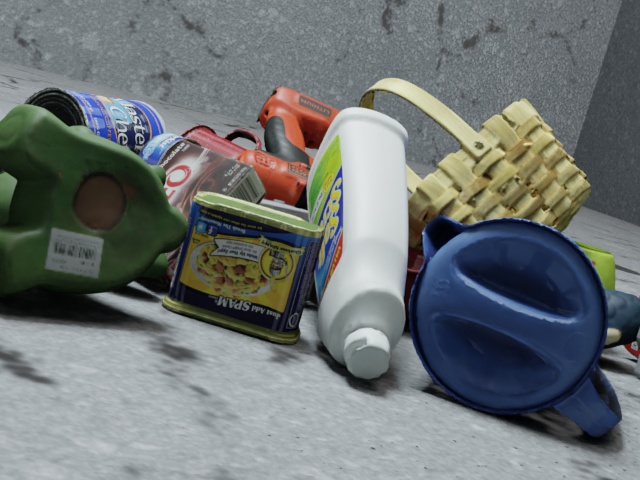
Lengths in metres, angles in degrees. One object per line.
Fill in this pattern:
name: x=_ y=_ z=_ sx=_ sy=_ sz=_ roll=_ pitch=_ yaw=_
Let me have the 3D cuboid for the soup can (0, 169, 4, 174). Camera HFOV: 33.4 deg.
soup can: x=-0.218 y=-0.037 z=0.881 sx=0.102 sy=0.068 sz=0.069 roll=12 pitch=9 yaw=-28

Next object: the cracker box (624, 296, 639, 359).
cracker box: x=0.434 y=0.120 z=1.053 sx=0.213 sy=0.072 sz=0.164 roll=11 pitch=11 yaw=-34

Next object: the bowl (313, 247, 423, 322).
bowl: x=0.047 y=0.033 z=0.954 sx=0.162 sy=0.055 sz=0.162 roll=15 pitch=8 yaw=-3

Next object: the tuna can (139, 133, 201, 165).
tuna can: x=-0.161 y=-0.071 z=1.143 sx=0.034 sy=0.086 sz=0.086 roll=19 pitch=9 yaw=29

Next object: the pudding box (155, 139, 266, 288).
pudding box: x=-0.110 y=-0.021 z=0.848 sx=0.090 sy=0.113 sz=0.039 roll=23 pitch=-28 yaw=39

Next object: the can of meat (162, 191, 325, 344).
can of meat: x=-0.053 y=0.018 z=0.771 sx=0.102 sy=0.084 sz=0.057 roll=16 pitch=9 yaw=5

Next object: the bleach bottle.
bleach bottle: x=0.032 y=0.003 z=0.794 sx=0.068 sy=0.103 sz=0.251 roll=18 pitch=32 yaw=-14

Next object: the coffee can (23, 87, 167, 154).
coffee can: x=-0.249 y=-0.109 z=1.173 sx=0.103 sy=0.103 sz=0.140 roll=20 pitch=10 yaw=27

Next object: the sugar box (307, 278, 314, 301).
sugar box: x=-0.095 y=0.004 z=0.914 sx=0.176 sy=0.048 sz=0.093 roll=20 pitch=11 yaw=37

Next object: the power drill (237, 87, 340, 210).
power drill: x=-0.004 y=-0.083 z=1.171 sx=0.184 sy=0.057 sz=0.187 roll=23 pitch=32 yaw=-15

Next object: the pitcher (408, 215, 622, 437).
pitcher: x=0.161 y=0.055 z=0.820 sx=0.145 sy=0.149 sz=0.242 roll=4 pitch=3 yaw=16

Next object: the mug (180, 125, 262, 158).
mug: x=-0.115 y=-0.087 z=1.267 sx=0.082 sy=0.117 sz=0.093 roll=27 pitch=-30 yaw=30
